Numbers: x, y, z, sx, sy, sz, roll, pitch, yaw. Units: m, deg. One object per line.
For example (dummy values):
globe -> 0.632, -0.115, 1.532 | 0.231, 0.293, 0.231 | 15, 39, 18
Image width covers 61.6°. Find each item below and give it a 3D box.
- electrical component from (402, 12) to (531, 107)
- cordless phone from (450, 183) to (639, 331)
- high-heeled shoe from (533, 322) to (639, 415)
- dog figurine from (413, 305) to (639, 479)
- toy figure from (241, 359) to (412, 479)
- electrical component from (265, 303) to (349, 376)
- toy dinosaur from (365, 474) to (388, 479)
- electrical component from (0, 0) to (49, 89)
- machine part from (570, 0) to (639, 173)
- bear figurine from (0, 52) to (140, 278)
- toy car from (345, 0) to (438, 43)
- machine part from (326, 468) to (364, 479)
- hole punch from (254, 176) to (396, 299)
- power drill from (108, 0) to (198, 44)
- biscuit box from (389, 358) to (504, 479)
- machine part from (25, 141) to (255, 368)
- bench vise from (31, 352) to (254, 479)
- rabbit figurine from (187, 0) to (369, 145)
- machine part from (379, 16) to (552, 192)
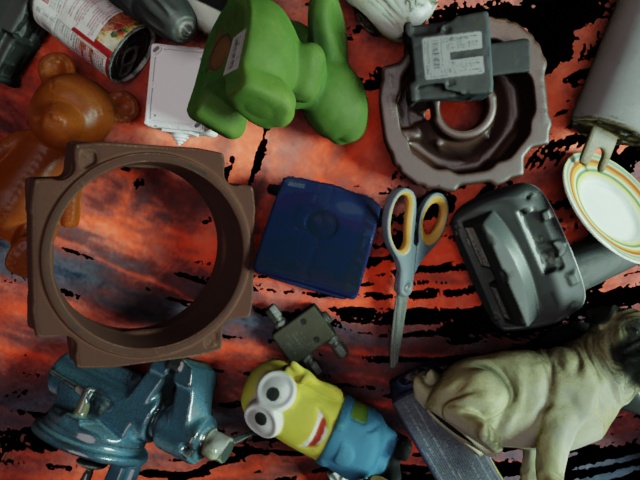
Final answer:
electrical component -> 0.137, -0.164, 0.493 | 0.119, 0.048, 0.074 | -1, 96, 6
cordless phone -> 0.243, 0.000, 0.551 | 0.184, 0.089, 0.146 | -24, 91, -8
high-heeled shoe -> 0.324, 0.192, 0.551 | 0.145, 0.086, 0.248 | -25, 87, 6
dog figurine -> 0.203, 0.118, 0.495 | 0.172, 0.121, 0.190 | 36, 76, 7
toy figure -> 0.002, 0.190, 0.557 | 0.180, 0.089, 0.082 | 25, 67, -1
electrical component -> -0.016, 0.100, 0.586 | 0.063, 0.021, 0.094 | -37, 90, 4
toy dinosaur -> 0.003, 0.319, 0.504 | 0.198, 0.105, 0.470 | -33, 118, 14
electrical component -> -0.345, -0.246, 0.560 | 0.115, 0.058, 0.134 | 32, 94, -2
machine part -> 0.314, -0.183, 0.525 | 0.079, 0.079, 0.243 | 21, 93, 1
bear figurine -> -0.276, -0.081, 0.536 | 0.120, 0.132, 0.196 | 34, 100, -19
toy car -> 0.033, -0.288, 0.540 | 0.073, 0.056, 0.201 | -43, 92, 5
machine part -> 0.009, 0.298, 0.592 | 0.139, 0.039, 0.084 | -40, 98, 3
hole punch -> -0.001, -0.002, 0.548 | 0.142, 0.092, 0.115 | 15, 91, 5
power drill -> -0.174, -0.312, 0.472 | 0.086, 0.207, 0.232 | -30, 56, -31
biscuit box -> 0.147, 0.230, 0.569 | 0.063, 0.059, 0.202 | -29, 92, 5
machine part -> -0.165, 0.011, 0.510 | 0.201, 0.087, 0.200 | -1, 96, -29
bench vise -> -0.204, 0.224, 0.544 | 0.224, 0.128, 0.240 | 20, 77, 9
rabbit figurine -> -0.025, -0.157, 0.526 | 0.170, 0.121, 0.159 | 18, 69, -38
machine part -> 0.143, -0.133, 0.547 | 0.179, 0.056, 0.179 | 0, 95, 3
